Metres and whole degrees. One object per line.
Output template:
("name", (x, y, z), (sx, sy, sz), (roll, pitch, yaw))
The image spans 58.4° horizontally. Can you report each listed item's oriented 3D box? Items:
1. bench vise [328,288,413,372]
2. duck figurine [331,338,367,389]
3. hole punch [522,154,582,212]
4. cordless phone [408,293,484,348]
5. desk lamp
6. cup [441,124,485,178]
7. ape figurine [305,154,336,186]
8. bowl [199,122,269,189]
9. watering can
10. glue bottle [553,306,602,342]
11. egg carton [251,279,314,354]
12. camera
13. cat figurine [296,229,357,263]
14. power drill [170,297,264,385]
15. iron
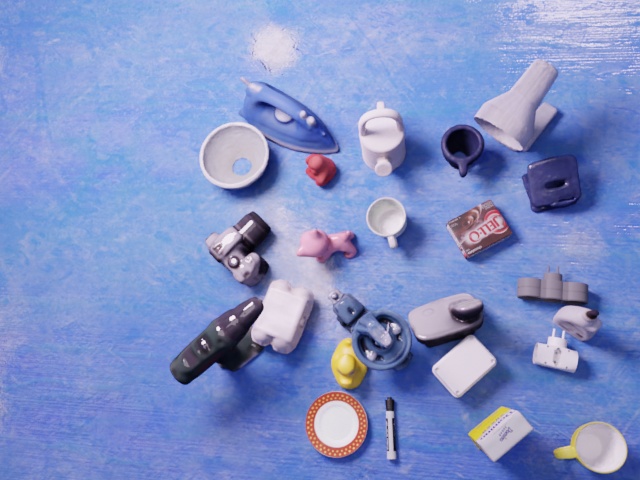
("bench vise", (0.087, 0.179, 1.130), (0.207, 0.220, 0.121), (24, 79, 15))
("duck figurine", (0.058, 0.254, 1.184), (0.077, 0.086, 0.104), (1, 75, 9))
("hole punch", (0.497, -0.120, 1.218), (0.108, 0.091, 0.101), (-12, 73, 5))
("cordless phone", (0.251, 0.150, 1.131), (0.147, 0.185, 0.094), (-21, 72, 3))
("desk lamp", (0.420, -0.271, 1.208), (0.117, 0.214, 0.203), (37, 83, 17))
("cup", (0.312, -0.183, 1.263), (0.091, 0.095, 0.118), (-2, 74, 9))
("ape figurine", (-0.003, -0.167, 1.308), (0.076, 0.092, 0.078), (-7, 73, 7))
("bowl", (-0.195, -0.189, 1.353), (0.167, 0.075, 0.167), (-2, 74, 8))
("watering can", (0.138, -0.224, 1.249), (0.101, 0.194, 0.172), (-25, 72, 2))
("glue bottle", (0.503, 0.153, 1.098), (0.078, 0.173, 0.037), (38, 83, 17))
("egg carton", (-0.079, 0.165, 1.239), (0.107, 0.069, 0.150), (18, 78, 13))
("camera", (-0.168, 0.010, 1.279), (0.143, 0.101, 0.137), (43, 84, 17))
("cat figurine", (0.011, 0.004, 1.244), (0.127, 0.118, 0.067), (-13, 73, 5))
("power drill", (-0.188, 0.208, 1.170), (0.229, 0.208, 0.075), (-39, 72, -3))
("iron", (-0.073, -0.293, 1.328), (0.257, 0.141, 0.119), (30, 81, 15))
